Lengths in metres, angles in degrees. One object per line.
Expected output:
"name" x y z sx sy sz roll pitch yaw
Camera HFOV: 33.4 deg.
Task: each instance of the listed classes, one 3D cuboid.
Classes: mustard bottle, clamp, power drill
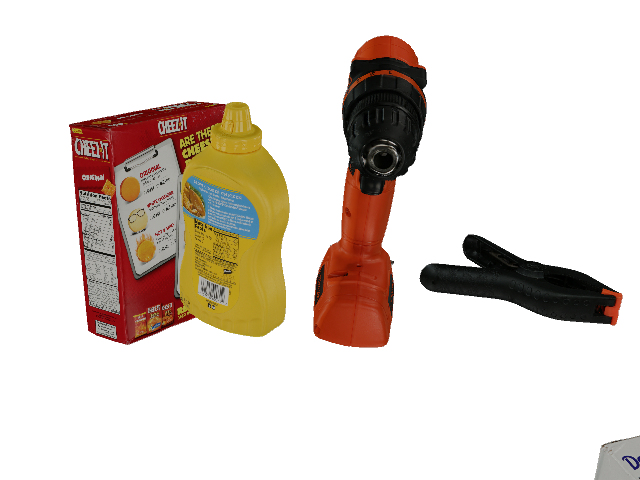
"mustard bottle" -0.071 -0.021 0.876 0.096 0.192 0.058 21 32 31
"clamp" 0.184 0.034 0.959 0.171 0.039 0.120 15 28 15
"power drill" 0.034 -0.026 0.703 0.057 0.188 0.184 10 27 1

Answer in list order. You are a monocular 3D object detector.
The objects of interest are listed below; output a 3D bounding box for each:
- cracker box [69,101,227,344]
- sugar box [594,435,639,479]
"cracker box" -0.163 -0.023 1.074 0.072 0.214 0.163 10 20 37
"sugar box" 0.189 0.180 0.501 0.048 0.093 0.176 -9 29 -21
